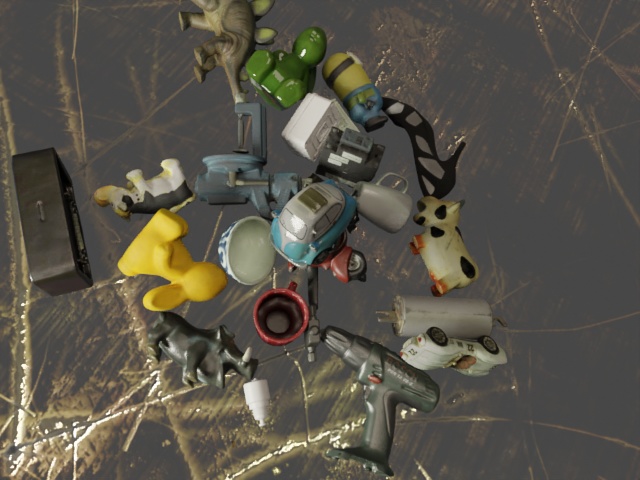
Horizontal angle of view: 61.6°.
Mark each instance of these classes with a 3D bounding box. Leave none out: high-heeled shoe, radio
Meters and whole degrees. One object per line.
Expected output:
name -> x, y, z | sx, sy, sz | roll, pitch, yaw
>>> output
high-heeled shoe -> 0.186, -0.189, 1.121 | 0.249, 0.086, 0.145 | 38, 98, 24
radio -> -0.448, -0.025, 0.905 | 0.073, 0.131, 0.229 | -13, 72, -14

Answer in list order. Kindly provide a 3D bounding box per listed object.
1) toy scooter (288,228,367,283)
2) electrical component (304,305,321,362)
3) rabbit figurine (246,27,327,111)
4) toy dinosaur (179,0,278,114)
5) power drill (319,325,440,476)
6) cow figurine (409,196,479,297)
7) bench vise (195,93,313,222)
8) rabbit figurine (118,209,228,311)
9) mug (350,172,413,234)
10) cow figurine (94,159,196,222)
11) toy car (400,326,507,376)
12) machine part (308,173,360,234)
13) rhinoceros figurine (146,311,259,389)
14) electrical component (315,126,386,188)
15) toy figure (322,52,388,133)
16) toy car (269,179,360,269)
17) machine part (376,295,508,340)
toy scooter -> -0.002, -0.003, 0.962 | 0.135, 0.075, 0.184 | -13, 68, -8
electrical component -> -0.014, 0.164, 0.938 | 0.021, 0.063, 0.094 | 0, 70, -10
rabbit figurine -> -0.044, -0.342, 1.082 | 0.121, 0.159, 0.170 | 42, 87, 6
toy dinosaur -> -0.199, -0.486, 1.144 | 0.198, 0.105, 0.471 | -11, 80, -21
power drill -> 0.077, 0.275, 0.909 | 0.232, 0.086, 0.207 | 23, 60, -3
cow figurine -> 0.240, 0.001, 1.033 | 0.127, 0.085, 0.195 | -19, 71, -9
bench vise -> -0.122, -0.155, 1.004 | 0.224, 0.129, 0.240 | -2, 87, 10
rabbit figurine -> -0.245, 0.050, 0.923 | 0.173, 0.122, 0.162 | 36, 70, -15
mug -> 0.116, -0.078, 1.018 | 0.107, 0.081, 0.109 | 21, 107, -22
cow figurine -> -0.319, -0.077, 0.984 | 0.167, 0.068, 0.098 | -24, 81, -16
toy car -> 0.233, 0.198, 0.934 | 0.201, 0.073, 0.056 | 13, 47, -25
machine part -> 0.018, -0.069, 1.049 | 0.139, 0.039, 0.084 | 41, 63, 9
rhinoceros figurine -> -0.197, 0.187, 0.901 | 0.190, 0.073, 0.112 | 26, 56, 4
electrical component -> 0.059, -0.159, 1.038 | 0.115, 0.134, 0.058 | 20, 67, -3
toy figure -> 0.073, -0.310, 1.124 | 0.089, 0.082, 0.180 | -20, 80, -34
toy car -> -0.009, -0.038, 0.883 | 0.161, 0.102, 0.109 | -44, 71, -11
machine part -> 0.221, 0.141, 0.979 | 0.243, 0.079, 0.079 | 3, 69, -8
